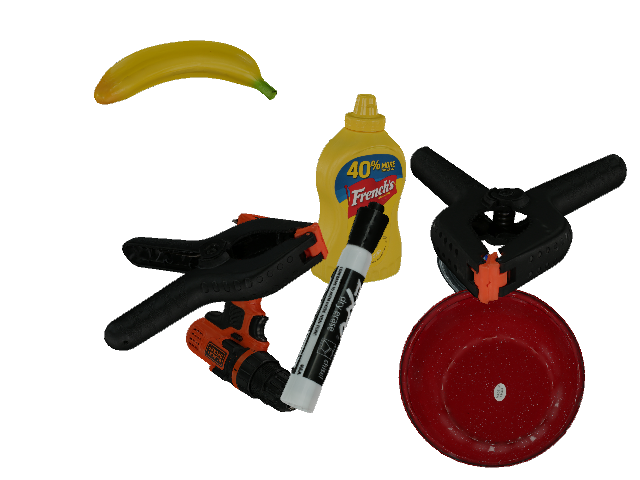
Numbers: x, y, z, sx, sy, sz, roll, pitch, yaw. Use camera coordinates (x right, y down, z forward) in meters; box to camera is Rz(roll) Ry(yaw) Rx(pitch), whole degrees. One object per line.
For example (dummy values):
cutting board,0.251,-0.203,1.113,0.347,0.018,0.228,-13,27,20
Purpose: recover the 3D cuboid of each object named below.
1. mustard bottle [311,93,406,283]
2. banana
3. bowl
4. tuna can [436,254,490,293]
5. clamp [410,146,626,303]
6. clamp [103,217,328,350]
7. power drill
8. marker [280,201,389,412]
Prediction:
mustard bottle,0.041,-0.054,1.091,0.096,0.192,0.058,-6,20,-25
banana,-0.139,-0.171,1.074,0.197,0.070,0.037,-8,-39,-29
bowl,0.148,0.122,0.906,0.162,0.162,0.055,0,5,4
tuna can,0.181,0.038,1.289,0.033,0.086,0.086,-38,13,-17
clamp,0.122,-0.020,0.760,0.165,0.036,0.209,6,28,21
clamp,-0.081,0.028,0.787,0.172,0.039,0.120,-12,41,17
power drill,-0.063,0.076,1.179,0.185,0.188,0.057,27,11,40
marker,0.009,0.034,0.580,0.020,0.121,0.020,21,-14,5
